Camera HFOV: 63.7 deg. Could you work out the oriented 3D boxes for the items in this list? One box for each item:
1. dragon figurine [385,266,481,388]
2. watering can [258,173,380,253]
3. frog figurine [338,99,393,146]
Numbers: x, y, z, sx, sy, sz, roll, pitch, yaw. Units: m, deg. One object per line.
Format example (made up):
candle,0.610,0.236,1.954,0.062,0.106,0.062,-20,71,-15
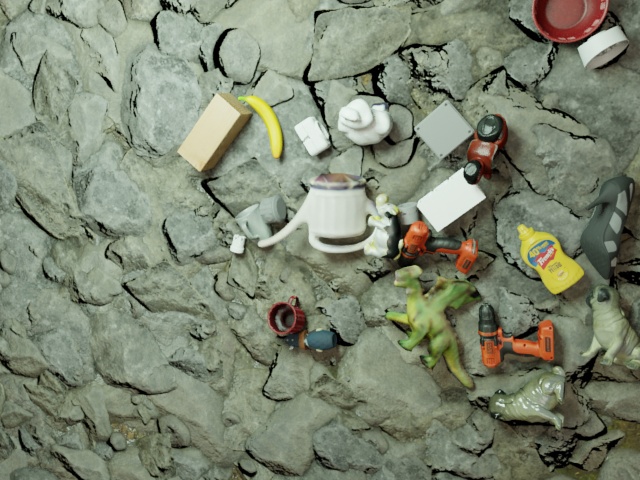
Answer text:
dragon figurine,0.338,0.216,1.399,0.408,0.124,0.240,37,104,-14
watering can,0.004,-0.070,1.396,0.348,0.105,0.222,-1,104,-4
frog figurine,0.112,-0.295,1.304,0.137,0.161,0.121,9,108,12
